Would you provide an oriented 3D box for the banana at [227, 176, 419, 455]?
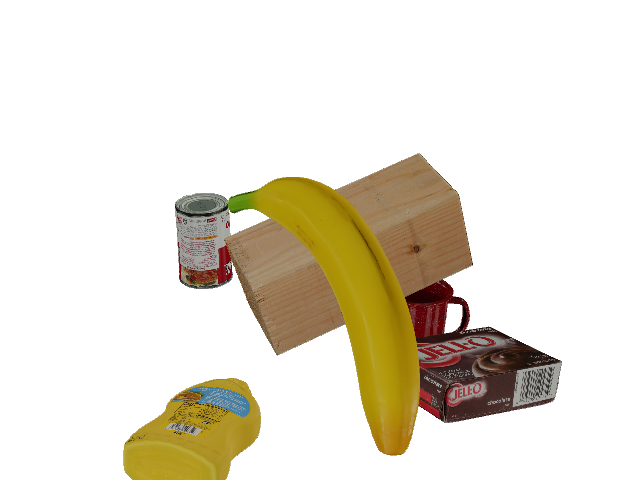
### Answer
[{"bbox_3d":[0.015,0.028,0.632,0.037,0.198,0.070,-2,-39,-45],"label":"banana"}]

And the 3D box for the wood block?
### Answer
[{"bbox_3d":[0.027,0.012,1.005,0.206,0.091,0.090,-24,37,-9],"label":"wood block"}]

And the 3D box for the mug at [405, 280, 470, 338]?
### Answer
[{"bbox_3d":[0.119,0.092,1.268,0.117,0.081,0.093,0,23,-8],"label":"mug"}]

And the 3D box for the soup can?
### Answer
[{"bbox_3d":[-0.145,0.000,1.323,0.068,0.102,0.068,0,26,0],"label":"soup can"}]

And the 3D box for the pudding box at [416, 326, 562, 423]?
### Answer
[{"bbox_3d":[0.115,0.102,0.833,0.113,0.039,0.090,-3,16,-30],"label":"pudding box"}]

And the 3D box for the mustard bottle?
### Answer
[{"bbox_3d":[-0.112,0.184,1.059,0.096,0.058,0.191,7,18,15],"label":"mustard bottle"}]
